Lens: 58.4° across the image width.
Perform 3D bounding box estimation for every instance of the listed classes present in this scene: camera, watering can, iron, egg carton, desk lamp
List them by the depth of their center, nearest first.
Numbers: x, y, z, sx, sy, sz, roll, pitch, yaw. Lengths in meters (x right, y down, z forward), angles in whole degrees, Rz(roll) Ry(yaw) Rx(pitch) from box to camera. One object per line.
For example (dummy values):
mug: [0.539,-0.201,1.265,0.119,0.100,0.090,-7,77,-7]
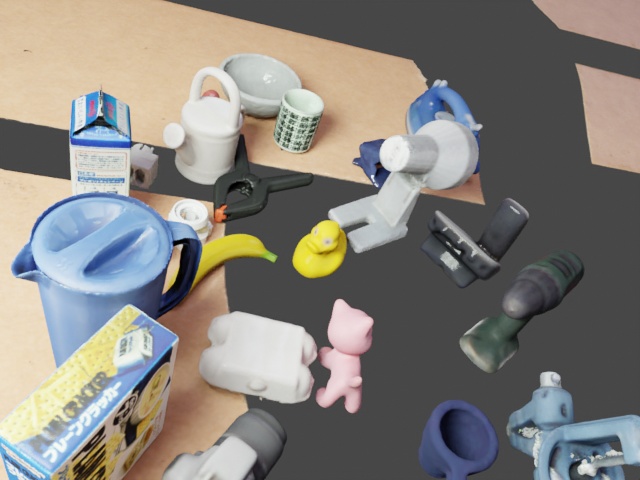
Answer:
camera: [-0.082,0.261,0.634,0.143,0.101,0.137,34,46,11]
egg carton: [-0.079,0.156,0.753,0.150,0.069,0.107,14,46,-9]
watering can: [-0.181,-0.189,0.940,0.101,0.194,0.173,20,45,-2]
desk lamp: [0.146,-0.099,0.973,0.204,0.213,0.117,-20,59,-34]
iron: [0.262,-0.259,1.215,0.119,0.141,0.258,-2,50,-23]

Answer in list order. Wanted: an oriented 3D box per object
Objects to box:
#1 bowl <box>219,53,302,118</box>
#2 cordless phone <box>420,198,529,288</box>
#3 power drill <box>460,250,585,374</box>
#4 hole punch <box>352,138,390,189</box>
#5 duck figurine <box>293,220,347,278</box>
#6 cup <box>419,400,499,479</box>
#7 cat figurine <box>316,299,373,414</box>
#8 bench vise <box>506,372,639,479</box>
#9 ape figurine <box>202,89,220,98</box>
bowl: [-0.124,-0.297,1.146,0.168,0.074,0.167,11,46,-12]
cordless phone: [0.265,-0.022,0.969,0.147,0.185,0.094,43,48,19]
power drill: [0.296,0.106,0.848,0.230,0.208,0.075,-28,64,-38]
hole punch: [0.134,-0.165,1.114,0.109,0.091,0.101,-15,56,-31]
duck figurine: [0.008,0.003,0.915,0.077,0.086,0.105,41,48,17]
cup: [0.163,0.274,0.721,0.091,0.095,0.118,22,45,-1]
cat figurine: [0.040,0.150,0.771,0.067,0.117,0.127,10,47,-12]
bench vise: [0.317,0.251,0.715,0.122,0.219,0.207,-3,51,-23]
ape figurine: [-0.205,-0.233,1.043,0.077,0.092,0.076,30,46,7]
